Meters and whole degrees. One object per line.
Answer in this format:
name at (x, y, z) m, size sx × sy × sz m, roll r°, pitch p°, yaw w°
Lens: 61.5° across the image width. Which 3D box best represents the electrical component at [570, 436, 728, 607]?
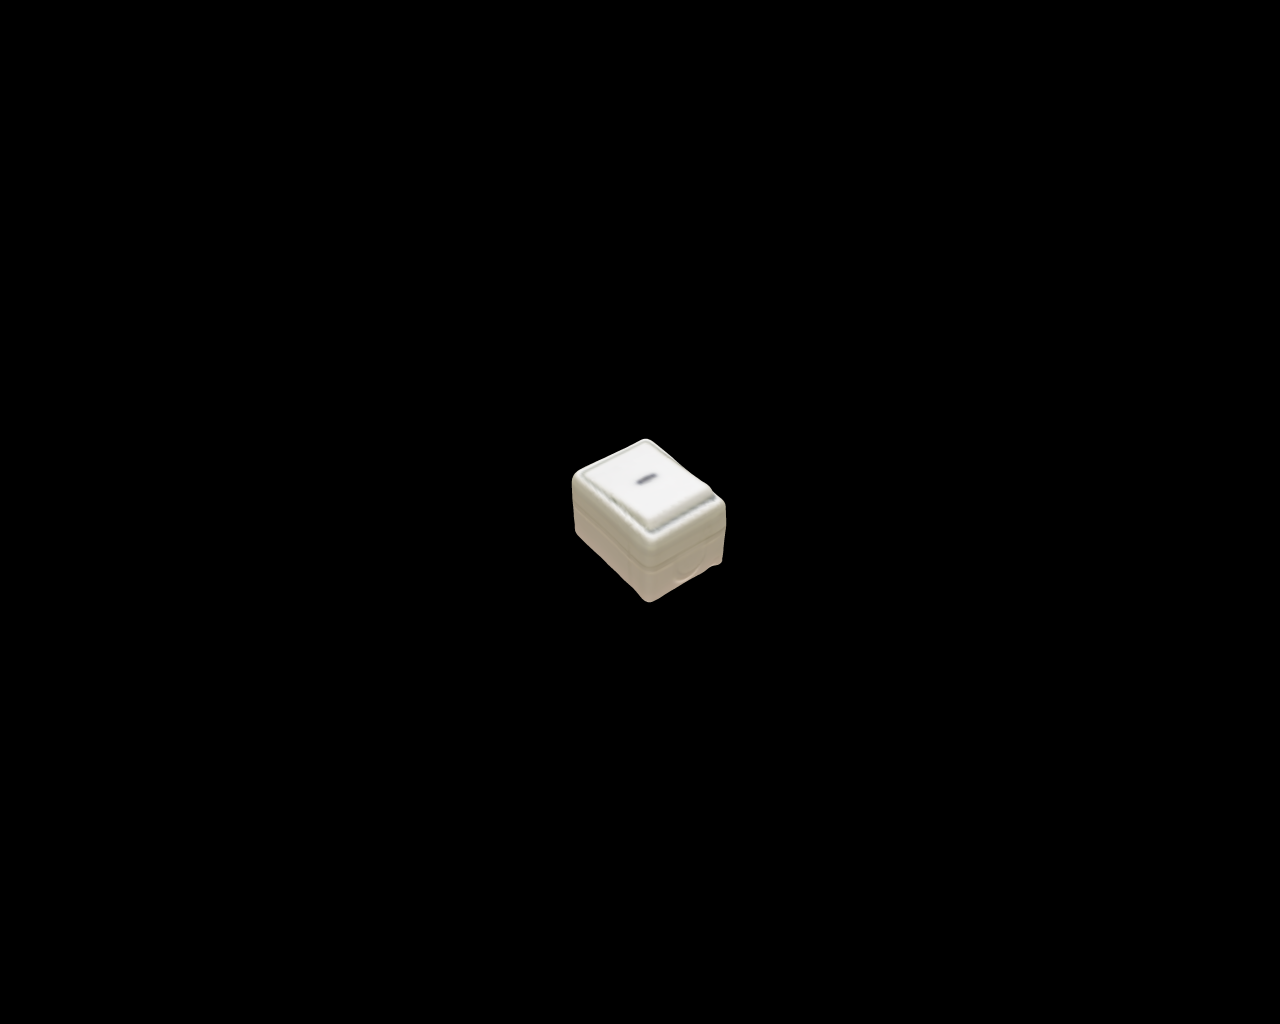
electrical component at (0.001, -0.003, 0.650) m, size 0.062 × 0.061 × 0.096 m, roll -27°, pitch 49°, yaw -26°
